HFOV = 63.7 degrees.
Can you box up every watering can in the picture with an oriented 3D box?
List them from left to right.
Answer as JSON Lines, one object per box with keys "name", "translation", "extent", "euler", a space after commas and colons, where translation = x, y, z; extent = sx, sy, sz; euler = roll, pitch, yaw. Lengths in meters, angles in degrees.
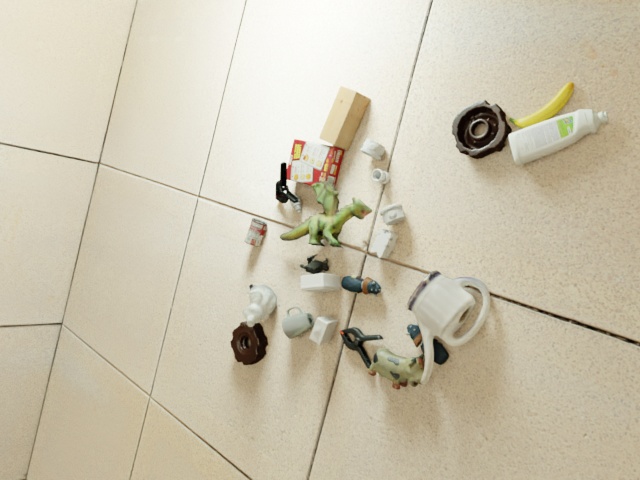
{"name": "watering can", "translation": [0.352, 0.240, 1.552], "extent": [0.227, 0.347, 0.102], "euler": [40, 1, 34]}

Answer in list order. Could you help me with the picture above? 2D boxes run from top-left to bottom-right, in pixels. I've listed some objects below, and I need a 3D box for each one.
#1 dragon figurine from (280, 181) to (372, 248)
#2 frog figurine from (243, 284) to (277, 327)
{"name": "dragon figurine", "translation": [0.006, -0.095, 1.880], "extent": [0.411, 0.243, 0.122], "euler": [7, 1, 37]}
{"name": "frog figurine", "translation": [-0.235, 0.256, 1.999], "extent": [0.122, 0.135, 0.163], "euler": [-3, 29, 9]}
